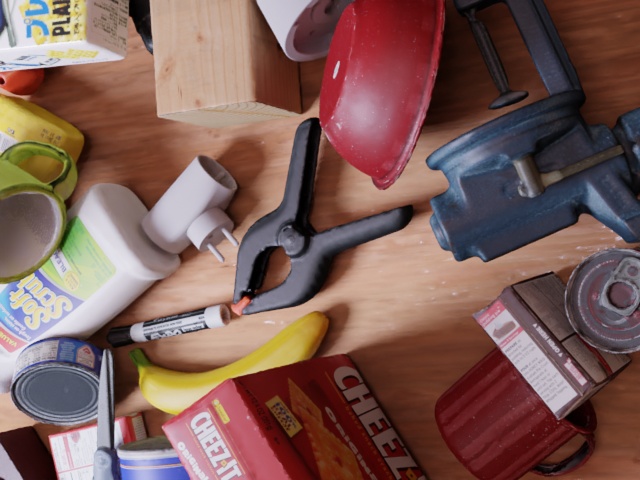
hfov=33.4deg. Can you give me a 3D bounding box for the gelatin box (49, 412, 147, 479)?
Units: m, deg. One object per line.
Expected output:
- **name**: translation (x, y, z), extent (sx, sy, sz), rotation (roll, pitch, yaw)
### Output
- **gelatin box**: translation (-0.192, 0.198, 0.946), extent (0.089, 0.030, 0.073), rotation (-17, 84, 22)

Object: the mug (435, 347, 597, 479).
- **mug**: translation (0.146, 0.130, 0.772), extent (0.117, 0.093, 0.082), rotation (38, 114, -18)

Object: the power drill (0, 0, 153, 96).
- **power drill**: translation (-0.213, -0.205, 0.944), extent (0.188, 0.057, 0.184), rotation (-28, 75, 19)

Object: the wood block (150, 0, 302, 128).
- **wood block**: translation (-0.078, -0.202, 0.864), extent (0.090, 0.090, 0.206), rotation (-5, 87, 24)

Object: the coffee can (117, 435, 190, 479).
- **coffee can**: translation (-0.106, 0.232, 0.868), extent (0.103, 0.102, 0.140), rotation (-8, 87, 24)

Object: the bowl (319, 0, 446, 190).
- **bowl**: translation (0.037, -0.120, 0.773), extent (0.055, 0.162, 0.162), rotation (11, 95, -11)

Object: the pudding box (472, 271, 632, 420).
- **pudding box**: translation (0.164, 0.069, 0.742), extent (0.039, 0.113, 0.090), rotation (-46, 72, 21)

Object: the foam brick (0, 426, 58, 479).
- **foam brick**: translation (-0.274, 0.218, 0.971), extent (0.053, 0.051, 0.078), rotation (-44, 73, 18)

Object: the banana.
- **banana**: translation (-0.079, 0.110, 0.892), extent (0.198, 0.037, 0.069), rotation (-13, 85, 23)

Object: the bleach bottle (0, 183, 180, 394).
- **bleach bottle**: translation (-0.242, 0.064, 0.952), extent (0.251, 0.068, 0.102), rotation (-43, 73, 20)

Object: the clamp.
- **clamp**: translation (-0.006, 0.001, 0.859), extent (0.120, 0.039, 0.172), rotation (38, 108, 26)

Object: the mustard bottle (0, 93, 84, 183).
- **mustard bottle**: translation (-0.290, -0.030, 0.975), extent (0.096, 0.058, 0.192), rotation (29, 101, 20)

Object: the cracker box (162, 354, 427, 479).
- **cracker box**: translation (0.001, 0.171, 0.760), extent (0.072, 0.213, 0.164), rotation (-37, 76, 18)

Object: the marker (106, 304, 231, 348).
- **marker**: translation (-0.134, 0.076, 0.926), extent (0.121, 0.020, 0.020), rotation (-13, 84, 23)

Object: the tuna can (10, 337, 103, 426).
- **tuna can**: translation (-0.224, 0.123, 0.931), extent (0.086, 0.086, 0.034), rotation (-29, 39, 21)

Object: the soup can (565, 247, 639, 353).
- **soup can**: translation (0.211, 0.039, 0.727), extent (0.069, 0.102, 0.068), rotation (0, 90, 24)

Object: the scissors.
- **scissors**: translation (-0.168, 0.200, 0.908), extent (0.096, 0.016, 0.202), rotation (22, 105, 14)
